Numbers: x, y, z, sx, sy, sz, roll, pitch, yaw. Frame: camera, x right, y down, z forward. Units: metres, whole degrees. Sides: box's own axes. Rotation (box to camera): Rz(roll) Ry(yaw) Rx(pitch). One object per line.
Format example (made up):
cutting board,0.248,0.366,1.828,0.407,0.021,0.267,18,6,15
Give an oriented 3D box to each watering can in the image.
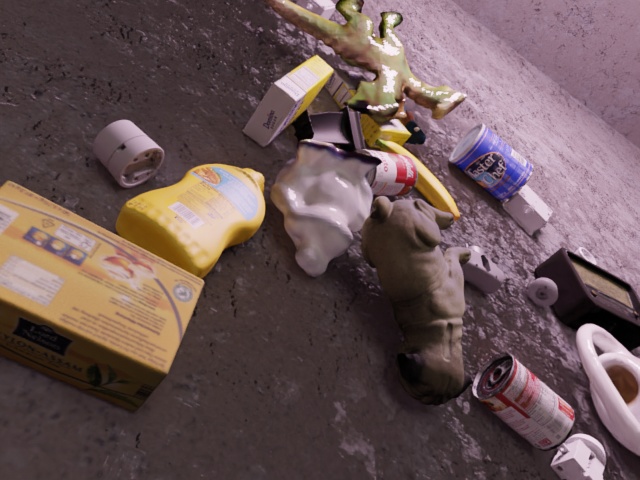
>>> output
watering can,0.487,0.278,0.731,0.223,0.102,0.356,19,40,-31

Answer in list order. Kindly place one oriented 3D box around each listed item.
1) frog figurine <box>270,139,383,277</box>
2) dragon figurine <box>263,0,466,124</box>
frog figurine,0.002,-0.032,0.640,0.136,0.122,0.161,18,76,-43
dragon figurine,0.080,-0.314,0.926,0.409,0.119,0.248,9,51,-21
